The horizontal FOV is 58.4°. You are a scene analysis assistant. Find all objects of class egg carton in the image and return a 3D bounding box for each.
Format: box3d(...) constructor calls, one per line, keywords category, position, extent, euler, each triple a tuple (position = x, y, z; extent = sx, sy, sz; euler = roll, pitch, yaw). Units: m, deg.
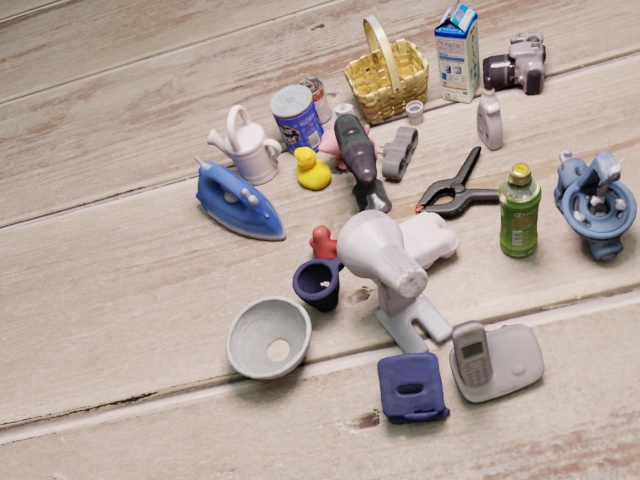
box3d(category="egg carton", position=(0.189, 0.011, 1.122), extent=(0.150, 0.069, 0.107), euler=(-28, 52, -3))

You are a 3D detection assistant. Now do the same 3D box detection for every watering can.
box3d(category="watering can", position=(-0.178, -0.224, 1.327), extent=(0.172, 0.194, 0.101), euler=(-13, 53, 9))

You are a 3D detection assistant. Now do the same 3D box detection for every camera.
box3d(category="camera", position=(0.447, -0.416, 1.325), extent=(0.136, 0.101, 0.143), euler=(-1, 55, 17))

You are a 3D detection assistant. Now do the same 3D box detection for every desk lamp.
box3d(category="desk lamp", position=(0.134, 0.072, 1.004), extent=(0.118, 0.214, 0.202), euler=(-34, 53, -8))

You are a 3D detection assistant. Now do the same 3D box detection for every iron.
box3d(category="iron", position=(-0.182, -0.098, 1.273), extent=(0.257, 0.142, 0.119), euler=(31, 70, 33))

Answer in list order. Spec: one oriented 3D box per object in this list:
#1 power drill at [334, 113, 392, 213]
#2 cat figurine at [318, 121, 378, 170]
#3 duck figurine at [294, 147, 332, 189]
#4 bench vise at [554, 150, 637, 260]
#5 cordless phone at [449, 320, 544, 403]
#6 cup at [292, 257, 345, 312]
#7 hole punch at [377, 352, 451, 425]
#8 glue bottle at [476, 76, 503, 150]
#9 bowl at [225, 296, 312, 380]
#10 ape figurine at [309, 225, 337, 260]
box3d(category="power drill", position=(0.089, -0.143, 1.175), extent=(0.075, 0.209, 0.229), euler=(-20, 52, 3))
box3d(category="cat figurine", position=(0.059, -0.223, 1.300), extent=(0.127, 0.118, 0.067), euler=(-18, 52, 4))
box3d(category="duck figurine", position=(-0.023, -0.172, 1.309), extent=(0.077, 0.086, 0.104), euler=(-37, 53, -10))
box3d(category="bench vise", position=(0.467, -0.092, 1.012), extent=(0.121, 0.220, 0.207), euler=(-30, 52, -5))
box3d(category="cordless phone", position=(0.276, 0.173, 0.905), extent=(0.147, 0.185, 0.094), euler=(-23, 52, 1))
box3d(category="cup", position=(0.011, 0.088, 1.108), extent=(0.118, 0.095, 0.091), euler=(-40, 54, -12))
box3d(category="hole punch", position=(0.154, 0.247, 0.951), extent=(0.108, 0.091, 0.101), euler=(-10, 53, 11))
box3d(category="glue bottle", position=(0.357, -0.273, 1.206), extent=(0.037, 0.173, 0.078), euler=(-21, 52, 3))
box3d(category="bowl", position=(-0.088, 0.193, 1.077), extent=(0.167, 0.075, 0.167), euler=(-8, 54, 12))
box3d(category="ape figurine", position=(0.011, 0.004, 1.169), extent=(0.077, 0.092, 0.076), euler=(13, 61, 26))
